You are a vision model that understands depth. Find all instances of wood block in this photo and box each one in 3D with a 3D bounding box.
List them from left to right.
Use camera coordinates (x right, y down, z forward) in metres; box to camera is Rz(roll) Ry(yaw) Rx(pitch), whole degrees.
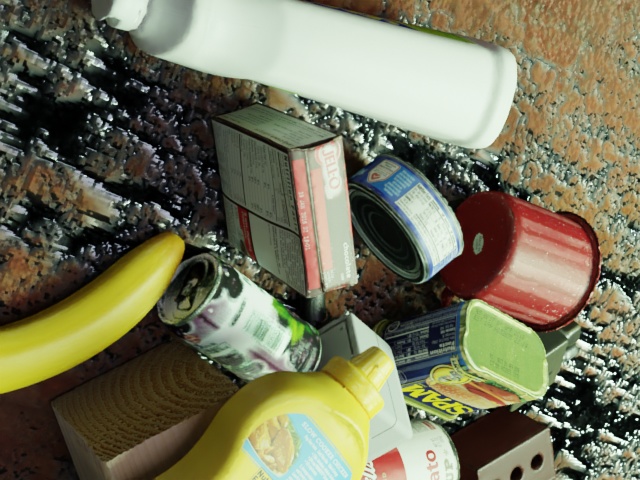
[{"bbox_3d":[-0.083,0.181,0.671,0.090,0.090,0.206,-26,119,-25],"label":"wood block"}]

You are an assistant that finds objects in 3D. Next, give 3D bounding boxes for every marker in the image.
[{"bbox_3d":[-0.005,0.001,0.710,0.020,0.020,0.121,-11,111,-31],"label":"marker"}]

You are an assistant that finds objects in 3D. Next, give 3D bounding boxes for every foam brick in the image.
[{"bbox_3d":[0.139,0.176,0.845,0.078,0.051,0.053,-25,118,-26],"label":"foam brick"}]

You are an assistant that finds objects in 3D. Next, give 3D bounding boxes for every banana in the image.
[{"bbox_3d":[-0.163,0.048,0.605,0.197,0.037,0.070,-14,113,-30],"label":"banana"}]

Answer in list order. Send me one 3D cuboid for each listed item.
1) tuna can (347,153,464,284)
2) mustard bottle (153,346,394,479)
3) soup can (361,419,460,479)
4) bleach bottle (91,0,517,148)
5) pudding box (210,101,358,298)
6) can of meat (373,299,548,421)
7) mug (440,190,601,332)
[{"bbox_3d":[0.053,-0.013,0.703,0.033,0.086,0.086,-39,123,-17],"label":"tuna can"},{"bbox_3d":[-0.030,0.131,0.595,0.191,0.058,0.096,-43,120,-14],"label":"mustard bottle"},{"bbox_3d":[0.041,0.168,0.766,0.102,0.069,0.068,-4,107,-34],"label":"soup can"},{"bbox_3d":[-0.008,-0.111,0.618,0.250,0.103,0.068,8,102,-37],"label":"bleach bottle"},{"bbox_3d":[-0.022,-0.027,0.630,0.039,0.114,0.090,-17,114,-26],"label":"pudding box"},{"bbox_3d":[0.100,0.086,0.759,0.102,0.084,0.057,28,56,-37],"label":"can of meat"},{"bbox_3d":[0.134,0.020,0.777,0.081,0.093,0.117,19,130,-32],"label":"mug"}]
